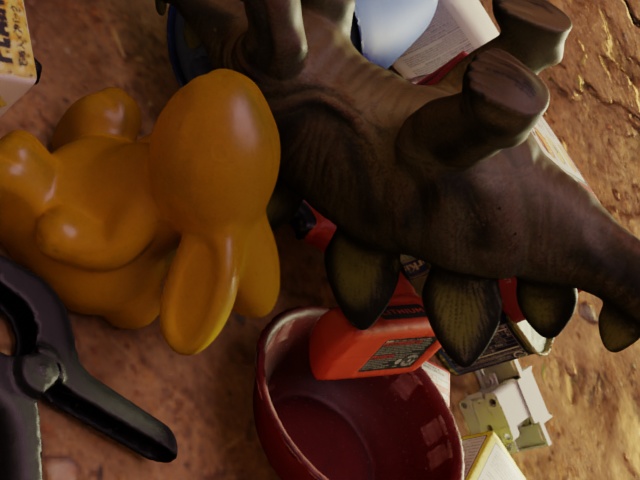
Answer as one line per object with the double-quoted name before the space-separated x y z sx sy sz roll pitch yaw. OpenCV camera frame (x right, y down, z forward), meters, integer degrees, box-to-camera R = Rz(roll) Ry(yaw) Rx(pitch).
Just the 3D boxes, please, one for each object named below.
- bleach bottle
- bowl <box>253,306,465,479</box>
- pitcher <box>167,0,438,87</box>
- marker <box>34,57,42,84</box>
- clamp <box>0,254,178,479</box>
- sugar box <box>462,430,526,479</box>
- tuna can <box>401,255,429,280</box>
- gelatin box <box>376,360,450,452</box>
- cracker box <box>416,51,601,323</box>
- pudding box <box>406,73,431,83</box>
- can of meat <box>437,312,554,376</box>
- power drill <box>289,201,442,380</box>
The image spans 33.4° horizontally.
"bleach bottle" 0.109 -0.162 0.941 0.250 0.103 0.068 50 35 -29
"bowl" 0.014 0.121 0.686 0.162 0.055 0.162 27 35 -21
"pitcher" -0.004 -0.169 0.755 0.242 0.145 0.149 -46 127 -60
"marker" -0.201 -0.083 0.593 0.120 0.020 0.020 -32 97 -51
"clamp" -0.155 0.081 0.550 0.171 0.039 0.120 53 35 -9
"sugar box" 0.103 0.230 0.766 0.093 0.048 0.176 56 43 -13
"tuna can" 0.080 -0.011 0.827 0.033 0.086 0.086 46 43 -21
"gelatin box" 0.061 0.126 0.781 0.073 0.030 0.089 29 52 -35
"cracker box" 0.138 -0.035 0.748 0.164 0.072 0.213 59 19 9
"pudding box" 0.057 -0.099 0.841 0.113 0.090 0.039 -19 88 -52
"can of meat" 0.145 0.058 0.868 0.057 0.084 0.102 52 41 -17
"power drill" -0.005 0.001 0.704 0.184 0.057 0.188 0 51 -40
